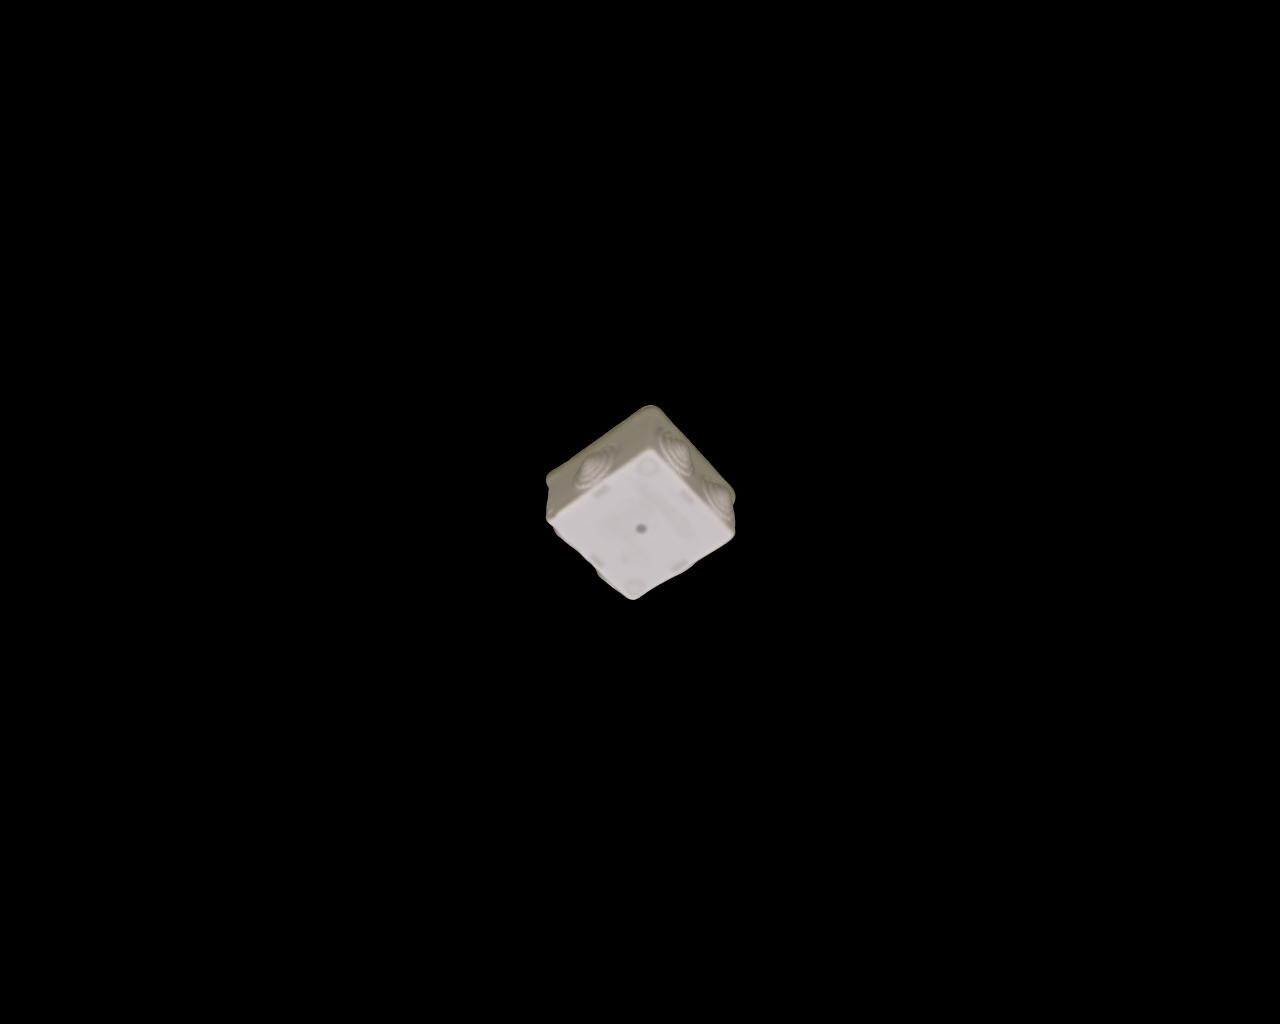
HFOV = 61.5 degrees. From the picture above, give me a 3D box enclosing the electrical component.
[{"bbox_3d":[0.001,-0.003,0.650,0.099,0.099,0.048,-33,28,20],"label":"electrical component"}]
